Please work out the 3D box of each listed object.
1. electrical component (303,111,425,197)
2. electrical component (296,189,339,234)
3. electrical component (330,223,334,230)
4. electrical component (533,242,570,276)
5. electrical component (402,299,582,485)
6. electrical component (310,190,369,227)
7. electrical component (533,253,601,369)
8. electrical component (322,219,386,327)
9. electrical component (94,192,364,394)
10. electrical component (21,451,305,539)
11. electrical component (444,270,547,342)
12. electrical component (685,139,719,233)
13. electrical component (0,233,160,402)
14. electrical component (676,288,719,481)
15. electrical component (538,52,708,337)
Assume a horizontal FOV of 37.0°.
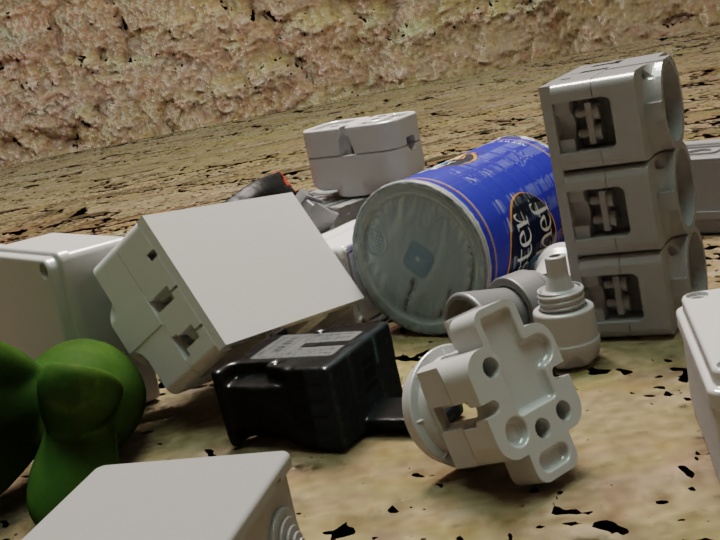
[{"bbox_3d":[0.004,-0.098,0.918,0.095,0.059,0.054,-2,16,34],"label":"electrical component"},{"bbox_3d":[-0.042,-0.031,0.791,0.046,0.040,0.040,-56,6,9],"label":"electrical component"},{"bbox_3d":[-0.033,-0.011,0.835,0.044,0.065,0.044,-11,14,3],"label":"electrical component"},{"bbox_3d":[0.127,0.009,0.680,0.040,0.040,0.046,-5,20,24],"label":"electrical component"},{"bbox_3d":[0.056,0.057,0.479,0.058,0.078,0.057,-22,-2,-36],"label":"electrical component"},{"bbox_3d":[-0.029,-0.034,0.943,0.078,0.057,0.113,-23,18,-41],"label":"electrical component"},{"bbox_3d":[0.112,0.021,0.591,0.035,0.061,0.035,-11,13,3],"label":"electrical component"},{"bbox_3d":[0.000,0.000,0.770,0.061,0.061,0.096,0,18,39],"label":"electrical component"},{"bbox_3d":[-0.079,0.012,0.665,0.062,0.089,0.150,-41,-13,29],"label":"electrical component"},{"bbox_3d":[-0.075,0.112,0.406,0.100,0.048,0.099,-7,14,17],"label":"electrical component"},{"bbox_3d":[0.084,0.027,0.628,0.055,0.045,0.045,-19,15,-30],"label":"electrical component"},{"bbox_3d":[0.262,-0.064,0.824,0.113,0.057,0.078,0,18,40],"label":"electrical component"},{"bbox_3d":[-0.186,0.034,0.688,0.056,0.108,0.109,-19,15,-39],"label":"electrical component"},{"bbox_3d":[0.194,0.044,0.443,0.109,0.056,0.108,-9,14,12],"label":"electrical component"},{"bbox_3d":[0.160,-0.045,0.632,0.062,0.150,0.089,-5,15,29],"label":"electrical component"}]
